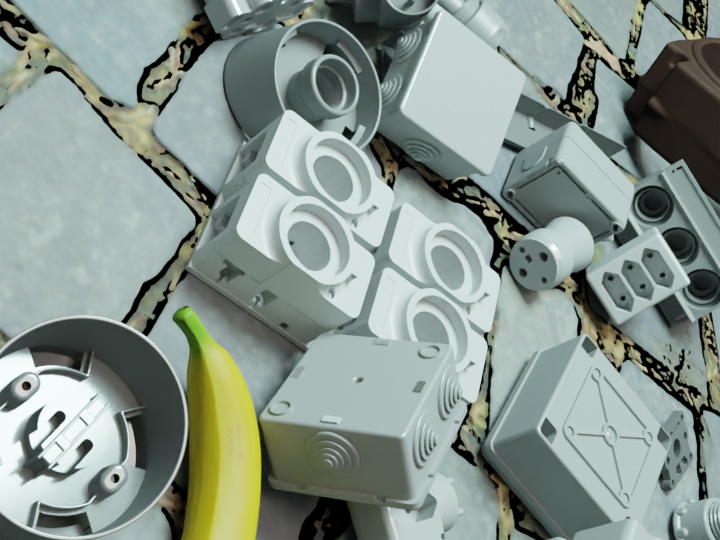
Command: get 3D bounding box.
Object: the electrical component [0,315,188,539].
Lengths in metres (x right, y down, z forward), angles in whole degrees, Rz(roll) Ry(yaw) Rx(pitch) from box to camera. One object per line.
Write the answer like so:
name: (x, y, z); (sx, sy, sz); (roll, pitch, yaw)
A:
electrical component: (-0.136, 0.076, 0.493); (0.099, 0.064, 0.099); (21, 55, -34)

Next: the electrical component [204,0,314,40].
electrical component: (-0.073, -0.190, 0.699); (0.078, 0.058, 0.057); (-26, 90, -47)

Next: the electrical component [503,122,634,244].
electrical component: (0.171, -0.061, 0.850); (0.096, 0.062, 0.061); (42, 46, -18)

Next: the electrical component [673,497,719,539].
electrical component: (0.270, 0.191, 0.805); (0.048, 0.062, 0.048); (21, 55, -34)

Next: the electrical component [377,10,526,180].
electrical component: (0.062, -0.123, 0.776); (0.100, 0.048, 0.099); (32, 69, -27)

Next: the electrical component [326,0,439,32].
electrical component: (0.015, -0.199, 0.781); (0.079, 0.077, 0.044); (-3, 94, -4)

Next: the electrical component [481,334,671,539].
electrical component: (0.151, 0.120, 0.738); (0.108, 0.056, 0.108); (50, 44, -11)

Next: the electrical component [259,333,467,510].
electrical component: (0.002, 0.078, 0.587); (0.099, 0.100, 0.048); (-54, 141, -51)

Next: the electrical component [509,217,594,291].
electrical component: (0.145, -0.012, 0.812); (0.055, 0.045, 0.045); (-26, 87, -46)

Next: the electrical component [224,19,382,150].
electrical component: (-0.036, -0.114, 0.705); (0.099, 0.064, 0.099); (9, 76, -41)

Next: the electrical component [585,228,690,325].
electrical component: (0.222, 0.001, 0.867); (0.047, 0.066, 0.077); (57, 15, -3)

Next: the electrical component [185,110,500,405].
electrical component: (0.000, 0.000, 0.662); (0.186, 0.060, 0.105); (36, 48, -23)

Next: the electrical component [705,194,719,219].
electrical component: (0.309, -0.041, 0.979); (0.079, 0.044, 0.077); (14, 60, -37)

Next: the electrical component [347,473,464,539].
electrical component: (0.030, 0.139, 0.626); (0.079, 0.043, 0.077); (-4, 71, -42)

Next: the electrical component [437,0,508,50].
electrical component: (0.084, -0.199, 0.859); (0.062, 0.043, 0.043); (43, 46, -16)

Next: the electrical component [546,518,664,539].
electrical component: (0.178, 0.242, 0.662); (0.186, 0.105, 0.060); (48, 44, -12)

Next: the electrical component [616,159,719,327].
electrical component: (0.272, -0.024, 0.920); (0.121, 0.079, 0.063); (58, 21, -1)
